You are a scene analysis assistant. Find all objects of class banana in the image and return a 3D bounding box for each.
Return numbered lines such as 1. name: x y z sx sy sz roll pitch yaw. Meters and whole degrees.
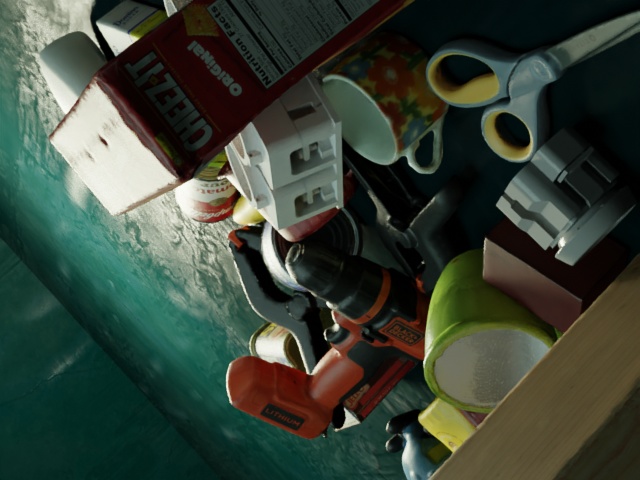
1. banana: -0.059 -0.053 0.977 0.069 0.037 0.198 2 164 6

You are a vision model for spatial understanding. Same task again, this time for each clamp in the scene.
1. clamp: -0.002 0.055 1.006 0.210 0.036 0.165 50 121 12
2. clamp: 0.076 -0.014 0.803 0.120 0.039 0.171 37 164 45

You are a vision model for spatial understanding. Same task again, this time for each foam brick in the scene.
1. foam brick: 0.150 0.016 0.685 0.078 0.051 0.053 37 157 27

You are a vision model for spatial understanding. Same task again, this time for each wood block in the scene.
1. wood block: 0.169 0.100 0.574 0.090 0.206 0.091 53 160 -15

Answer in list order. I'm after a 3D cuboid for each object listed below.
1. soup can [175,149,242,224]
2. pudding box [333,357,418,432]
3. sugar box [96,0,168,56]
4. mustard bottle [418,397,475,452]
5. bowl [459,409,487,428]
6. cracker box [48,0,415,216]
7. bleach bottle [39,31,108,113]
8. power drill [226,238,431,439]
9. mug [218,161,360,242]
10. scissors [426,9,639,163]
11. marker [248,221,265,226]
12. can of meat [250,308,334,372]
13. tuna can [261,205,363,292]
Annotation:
1. soup can: -0.108 -0.066 1.042 0.068 0.068 0.102 44 160 11
2. pudding box: 0.046 0.151 1.101 0.039 0.090 0.114 46 161 4
3. sugar box: -0.122 -0.153 0.941 0.176 0.048 0.093 31 155 47
4. mustard bottle: 0.179 0.211 0.987 0.192 0.058 0.096 44 159 8
5. bowl: 0.161 0.124 0.850 0.162 0.055 0.162 44 165 15
6. cracker box: -0.037 -0.108 0.597 0.072 0.213 0.164 52 160 -9
7. bleach bottle: -0.204 -0.119 1.063 0.251 0.068 0.102 46 165 46
8. power drill: 0.004 0.088 0.909 0.184 0.057 0.188 30 127 -28
9. mug: -0.013 -0.059 0.851 0.117 0.093 0.081 -34 106 34
10. scissors: 0.131 -0.082 0.593 0.096 0.016 0.202 54 159 -23
11. marker: -0.029 0.005 1.086 0.121 0.020 0.020 36 157 31
12. can of meat: -0.012 0.097 1.104 0.057 0.102 0.084 53 158 -13
13. tuna can: -0.006 0.001 0.931 0.086 0.086 0.034 49 159 -5
